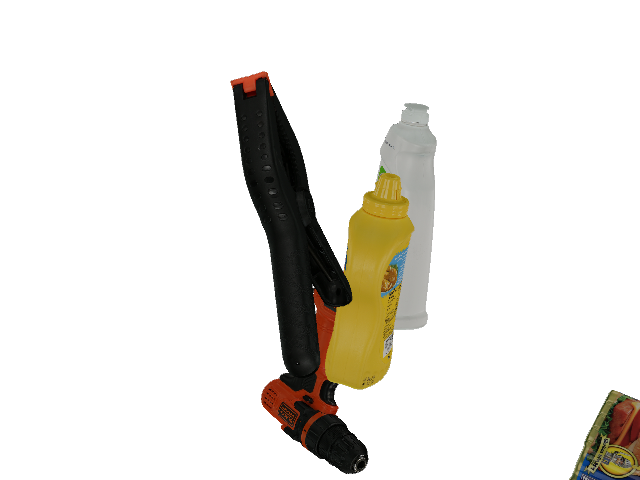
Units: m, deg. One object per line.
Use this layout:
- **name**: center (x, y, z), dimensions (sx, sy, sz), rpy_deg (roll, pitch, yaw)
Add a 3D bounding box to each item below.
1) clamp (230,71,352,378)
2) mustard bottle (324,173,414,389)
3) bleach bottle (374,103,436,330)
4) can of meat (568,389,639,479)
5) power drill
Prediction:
- **clamp**: center (-0.021, -0.019, 0.786), dimensions (0.036, 0.210, 0.164), rpy_deg (-13, 5, 13)
- **mustard bottle**: center (0.048, 0.032, 0.968), dimensions (0.058, 0.192, 0.096), rpy_deg (15, 21, 16)
- **bleach bottle**: center (0.096, -0.030, 1.229), dimensions (0.068, 0.251, 0.103), rpy_deg (-2, 21, -24)
- **can of meat**: center (0.237, 0.166, 0.787), dimensions (0.084, 0.057, 0.102), rpy_deg (21, 40, 22)
- **power drill**: center (0.016, 0.157, 1.249), dimensions (0.057, 0.188, 0.185), rpy_deg (15, 10, -43)
